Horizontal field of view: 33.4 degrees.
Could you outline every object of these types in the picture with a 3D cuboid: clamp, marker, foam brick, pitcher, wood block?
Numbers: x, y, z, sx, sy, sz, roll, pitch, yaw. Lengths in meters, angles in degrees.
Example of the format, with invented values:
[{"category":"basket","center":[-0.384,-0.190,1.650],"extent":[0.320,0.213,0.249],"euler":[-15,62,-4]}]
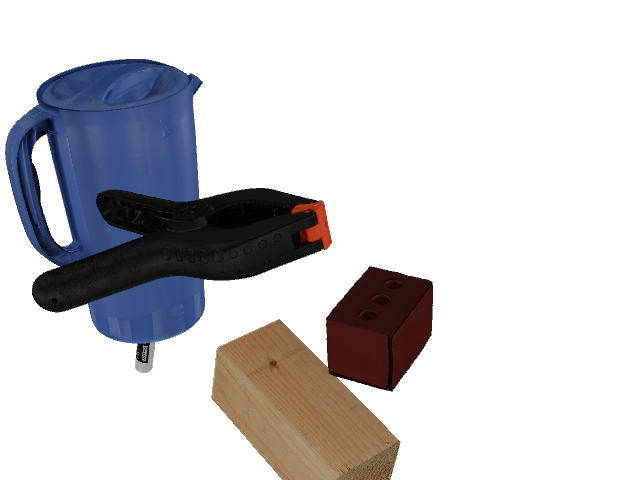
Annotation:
[{"category":"clamp","center":[-0.082,0.003,0.627],"extent":[0.172,0.039,0.120],"euler":[-3,36,23]},{"category":"marker","center":[-0.181,0.090,1.123],"extent":[0.020,0.121,0.020],"euler":[9,35,-6]},{"category":"foam brick","center":[0.044,0.063,0.779],"extent":[0.053,0.051,0.078],"euler":[12,34,24]},{"category":"pitcher","center":[-0.177,-0.030,0.955],"extent":[0.149,0.243,0.145],"euler":[-1,27,5]},{"category":"wood block","center":[-0.020,0.192,1.150],"extent":[0.090,0.090,0.206],"euler":[-23,50,-32]}]
